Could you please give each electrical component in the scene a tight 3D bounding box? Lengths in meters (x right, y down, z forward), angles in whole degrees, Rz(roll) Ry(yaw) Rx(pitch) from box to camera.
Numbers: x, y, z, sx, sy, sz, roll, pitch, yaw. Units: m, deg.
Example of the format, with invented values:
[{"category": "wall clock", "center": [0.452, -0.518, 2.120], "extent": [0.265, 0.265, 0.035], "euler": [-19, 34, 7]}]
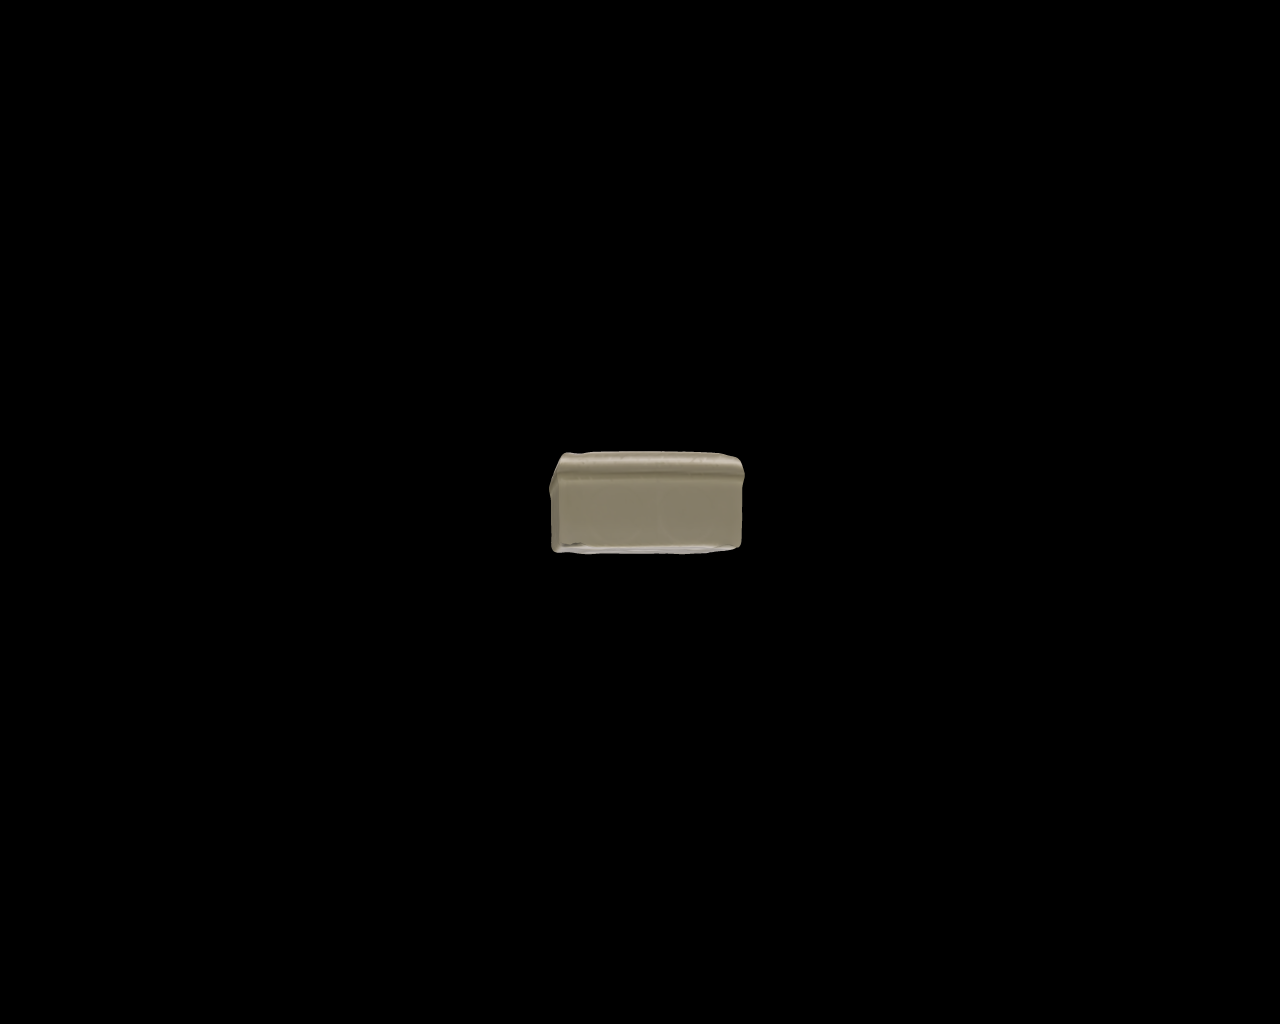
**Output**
[{"category": "electrical component", "center": [0.001, -0.003, 0.650], "extent": [0.109, 0.056, 0.108], "euler": [1, -4, -7]}]
